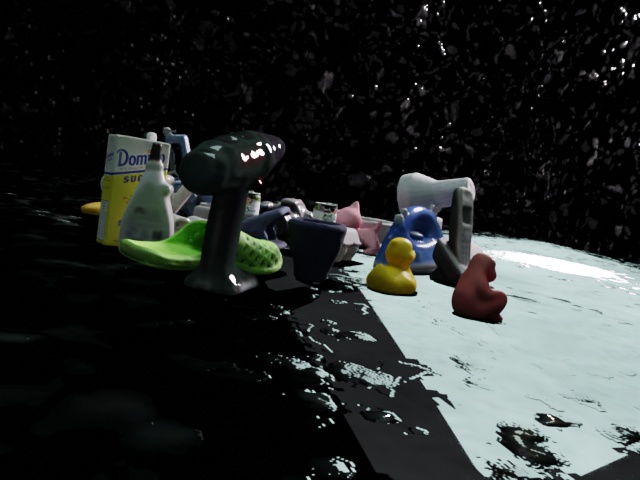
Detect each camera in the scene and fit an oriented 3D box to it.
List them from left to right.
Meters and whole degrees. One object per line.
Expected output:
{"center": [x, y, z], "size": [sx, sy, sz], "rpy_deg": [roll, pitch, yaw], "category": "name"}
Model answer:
{"center": [-0.095, -0.051, 1.353], "size": [0.143, 0.101, 0.137], "rpy_deg": [11, 6, 17], "category": "camera"}

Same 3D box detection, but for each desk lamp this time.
{"center": [0.277, -0.049, 1.357], "size": [0.202, 0.213, 0.118], "rpy_deg": [13, 7, 32], "category": "desk lamp"}

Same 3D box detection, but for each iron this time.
{"center": [0.187, -0.008, 1.188], "size": [0.118, 0.141, 0.259], "rpy_deg": [13, 7, 29], "category": "iron"}

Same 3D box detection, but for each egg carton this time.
{"center": [0.011, 0.004, 1.147], "size": [0.107, 0.069, 0.151], "rpy_deg": [12, 7, 28], "category": "egg carton"}

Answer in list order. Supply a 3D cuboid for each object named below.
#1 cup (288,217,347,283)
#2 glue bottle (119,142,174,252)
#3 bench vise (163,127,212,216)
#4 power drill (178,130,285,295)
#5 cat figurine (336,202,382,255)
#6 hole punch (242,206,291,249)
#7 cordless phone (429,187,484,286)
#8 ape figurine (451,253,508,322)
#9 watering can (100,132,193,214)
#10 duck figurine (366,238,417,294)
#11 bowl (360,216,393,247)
{"center": [-0.012, 0.015, 0.895], "size": [0.092, 0.095, 0.117], "rpy_deg": [8, 6, -10], "category": "cup"}
{"center": [-0.253, -0.060, 0.860], "size": [0.078, 0.173, 0.037], "rpy_deg": [9, 6, -3], "category": "glue bottle"}
{"center": [-0.327, -0.153, 1.388], "size": [0.208, 0.220, 0.121], "rpy_deg": [4, 8, -37], "category": "bench vise"}
{"center": [-0.110, -0.042, 0.742], "size": [0.075, 0.208, 0.230], "rpy_deg": [11, 6, 14], "category": "power drill"}
{"center": [0.087, -0.031, 1.359], "size": [0.127, 0.118, 0.067], "rpy_deg": [11, 7, 18], "category": "cat figurine"}
{"center": [-0.116, -0.030, 1.169], "size": [0.101, 0.091, 0.109], "rpy_deg": [10, 6, 6], "category": "hole punch"}
{"center": [0.287, -0.005, 1.103], "size": [0.093, 0.185, 0.148], "rpy_deg": [14, 8, 39], "category": "cordless phone"}
{"center": [0.227, 0.064, 0.813], "size": [0.076, 0.092, 0.077], "rpy_deg": [8, 6, -13], "category": "ape figurine"}
{"center": [-0.326, -0.109, 1.107], "size": [0.173, 0.194, 0.100], "rpy_deg": [4, 8, -37], "category": "watering can"}
{"center": [0.120, 0.039, 0.916], "size": [0.077, 0.086, 0.105], "rpy_deg": [14, 8, 38], "category": "duck figurine"}
{"center": [0.113, -0.021, 1.510], "size": [0.167, 0.075, 0.167], "rpy_deg": [9, 6, -1], "category": "bowl"}
